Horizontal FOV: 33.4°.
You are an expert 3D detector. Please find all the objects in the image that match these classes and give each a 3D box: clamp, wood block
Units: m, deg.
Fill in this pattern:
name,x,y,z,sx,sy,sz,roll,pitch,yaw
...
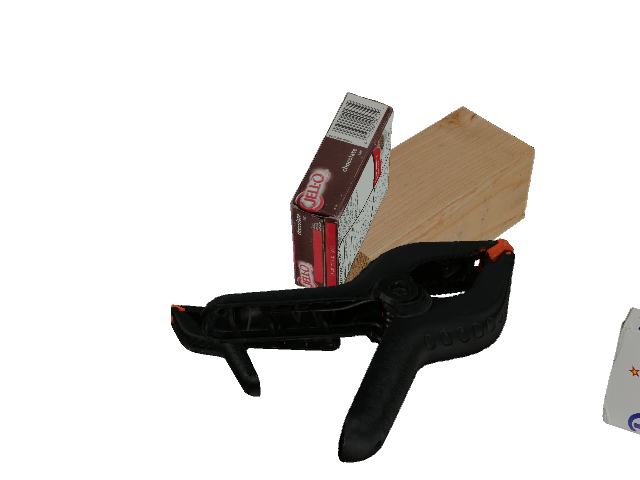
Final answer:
name,x,y,z,sx,sy,sz,roll,pitch,yaw
clamp,0.040,0.045,0.526,0.171,0.039,0.120,-19,46,-24
wood block,0.086,-0.024,0.953,0.205,0.090,0.091,-33,51,-29
clamp,-0.103,0.121,1.263,0.210,0.036,0.164,14,23,26

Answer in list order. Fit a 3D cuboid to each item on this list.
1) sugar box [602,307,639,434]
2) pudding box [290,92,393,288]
name,x,y,z,sx,sy,sz,roll,pitch,yaw
sugar box,0.312,0.123,0.819,0.176,0.093,0.048,15,28,22
pudding box,0.016,-0.032,0.745,0.039,0.113,0.090,19,-35,14
